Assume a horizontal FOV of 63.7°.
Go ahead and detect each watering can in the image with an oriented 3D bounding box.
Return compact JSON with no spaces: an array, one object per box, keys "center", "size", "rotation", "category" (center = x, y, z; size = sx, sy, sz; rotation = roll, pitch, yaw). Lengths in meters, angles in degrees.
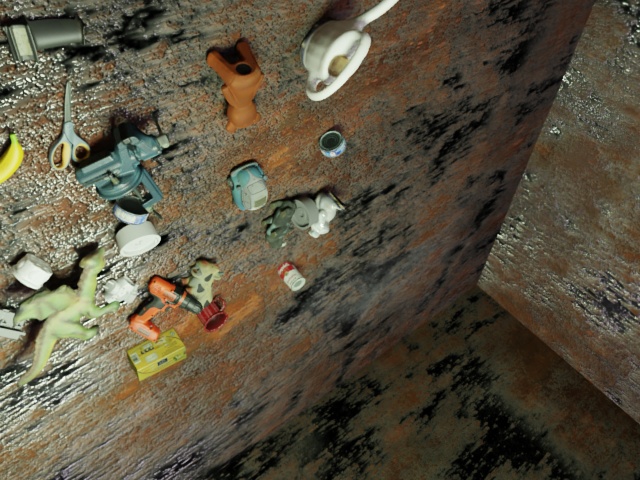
[{"center":[0.067,-0.514,1.317],"size":[0.103,0.345,0.228],"rotation":[29,13,-39],"category":"watering can"}]

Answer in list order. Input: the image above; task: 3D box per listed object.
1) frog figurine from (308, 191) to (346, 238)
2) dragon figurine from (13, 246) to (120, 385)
[{"center":[0.006,-0.092,1.827],"size":[0.121,0.158,0.139],"rotation":[44,9,-18],"category":"frog figurine"},{"center":[-0.673,0.191,1.299],"size":[0.123,0.414,0.238],"rotation":[33,-14,25],"category":"dragon figurine"}]
